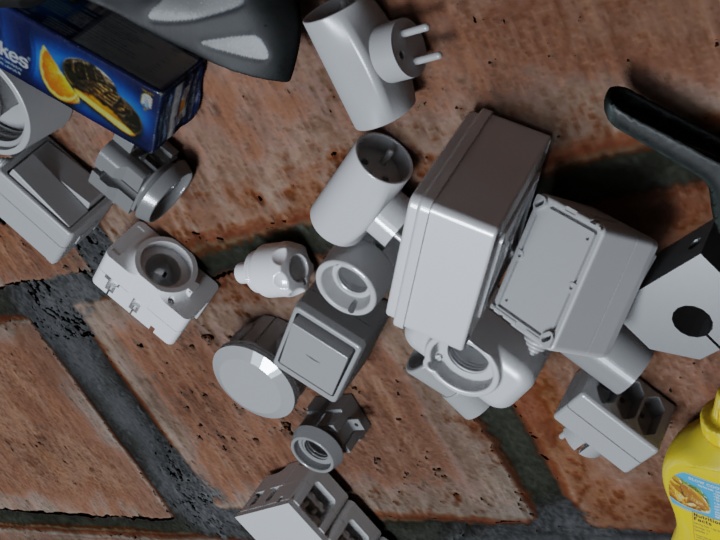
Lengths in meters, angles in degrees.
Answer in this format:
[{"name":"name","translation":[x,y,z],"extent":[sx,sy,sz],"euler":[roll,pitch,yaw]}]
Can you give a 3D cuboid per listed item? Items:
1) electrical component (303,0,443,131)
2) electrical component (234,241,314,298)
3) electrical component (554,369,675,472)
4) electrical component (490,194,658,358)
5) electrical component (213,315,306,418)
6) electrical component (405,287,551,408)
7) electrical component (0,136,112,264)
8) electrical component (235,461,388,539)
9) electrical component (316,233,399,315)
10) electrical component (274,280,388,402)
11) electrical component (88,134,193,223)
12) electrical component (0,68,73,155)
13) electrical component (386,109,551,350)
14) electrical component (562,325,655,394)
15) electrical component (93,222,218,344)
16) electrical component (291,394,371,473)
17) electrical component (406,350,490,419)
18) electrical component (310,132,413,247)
[{"name":"electrical component","translation":[0.014,-0.133,0.664],"extent":[0.079,0.043,0.077],"euler":[-7,122,38]},{"name":"electrical component","translation":[-0.071,0.000,0.841],"extent":[0.062,0.043,0.043],"euler":[-4,123,39]},{"name":"electrical component","translation":[0.171,0.109,0.767],"extent":[0.066,0.047,0.076],"euler":[38,139,1]},{"name":"electrical component","translation":[0.131,0.010,0.663],"extent":[0.062,0.061,0.096],"euler":[39,112,51]},{"name":"electrical component","translation":[-0.080,0.082,0.914],"extent":[0.080,0.051,0.080],"euler":[19,135,20]},{"name":"electrical component","translation":[0.084,0.050,0.766],"extent":[0.095,0.059,0.053],"euler":[37,138,1]},{"name":"electrical component","translation":[-0.264,-0.066,0.902],"extent":[0.096,0.061,0.061],"euler":[43,138,-5]},{"name":"electrical component","translation":[-0.031,0.258,1.028],"extent":[0.089,0.061,0.150],"euler":[-26,109,45]},{"name":"electrical component","translation":[0.000,0.000,0.788],"extent":[0.055,0.047,0.055],"euler":[19,135,20]},{"name":"electrical component","translation":[-0.026,0.058,0.847],"extent":[0.062,0.061,0.096],"euler":[32,138,7]},{"name":"electrical component","translation":[-0.168,-0.074,0.832],"extent":[0.057,0.058,0.078],"euler":[40,138,2]},{"name":"electrical component","translation":[-0.290,-0.142,0.853],"extent":[0.108,0.060,0.108],"euler":[19,135,20]},{"name":"electrical component","translation":[0.068,-0.026,0.673],"extent":[0.056,0.108,0.108],"euler":[23,136,13]},{"name":"electrical component","translation":[0.153,0.042,0.723],"extent":[0.081,0.043,0.043],"euler":[37,138,1]},{"name":"electrical component","translation":[-0.173,0.009,0.913],"extent":[0.089,0.050,0.055],"euler":[40,139,-1]},{"name":"electrical component","translation":[-0.028,0.140,0.925],"extent":[0.066,0.055,0.048],"euler":[-10,120,40]},{"name":"electrical component","translation":[0.073,0.082,0.817],"extent":[0.065,0.044,0.044],"euler":[44,138,-14]},{"name":"electrical component","translation":[0.014,-0.043,0.741],"extent":[0.079,0.043,0.077],"euler":[41,138,1]}]
